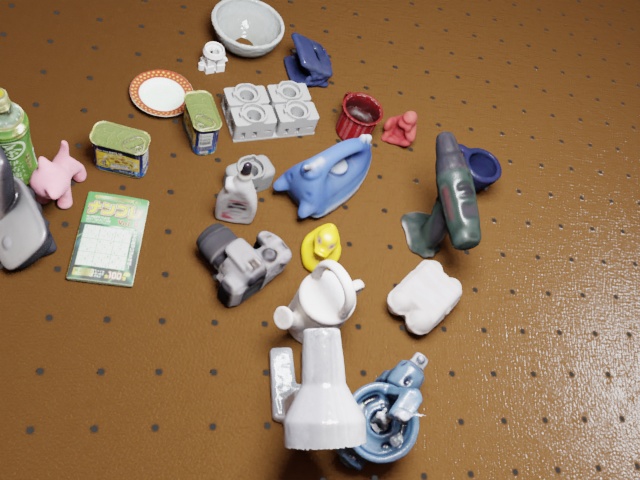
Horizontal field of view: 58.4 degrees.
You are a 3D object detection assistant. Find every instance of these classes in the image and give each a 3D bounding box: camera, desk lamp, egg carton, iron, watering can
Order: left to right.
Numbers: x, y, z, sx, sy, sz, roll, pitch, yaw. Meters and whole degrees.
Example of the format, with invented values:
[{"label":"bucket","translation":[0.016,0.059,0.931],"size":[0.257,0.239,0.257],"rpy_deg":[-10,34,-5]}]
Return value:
[{"label":"camera","translation":[-0.143,0.023,1.023],"size":[0.143,0.100,0.136],"rpy_deg":[-36,76,-31]},{"label":"desk lamp","translation":[-0.012,0.232,0.876],"size":[0.118,0.213,0.203],"rpy_deg":[1,60,-17]},{"label":"watering can","translation":[0.005,0.107,0.966],"size":[0.101,0.194,0.173],"rpy_deg":[38,57,7]},{"label":"iron","translation":[0.035,-0.155,1.159],"size":[0.259,0.141,0.118],"rpy_deg":[-36,76,-31]},{"label":"egg carton","translation":[0.202,0.110,1.102],"size":[0.107,0.069,0.150],"rpy_deg":[44,58,10]}]

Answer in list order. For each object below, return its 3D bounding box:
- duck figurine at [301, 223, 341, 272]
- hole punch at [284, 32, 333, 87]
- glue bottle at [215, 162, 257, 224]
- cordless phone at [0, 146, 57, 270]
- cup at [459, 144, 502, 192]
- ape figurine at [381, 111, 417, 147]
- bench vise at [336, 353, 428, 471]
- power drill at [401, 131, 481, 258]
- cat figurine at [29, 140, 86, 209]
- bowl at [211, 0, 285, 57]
[{"label":"duck figurine","translation":[0.010,0.004,1.092],"size":[0.077,0.086,0.104],"rpy_deg":[25,57,-2]},{"label":"hole punch","translation":[-0.022,-0.419,1.325],"size":[0.101,0.091,0.108],"rpy_deg":[-8,64,-22]},{"label":"glue bottle","translation":[-0.146,-0.089,1.044],"size":[0.078,0.173,0.037],"rpy_deg":[5,59,-15]},{"label":"cordless phone","translation":[-0.489,-0.051,0.905],"size":[0.094,0.185,0.147],"rpy_deg":[-28,72,-29]},{"label":"cup","translation":[0.333,-0.152,1.280],"size":[0.117,0.095,0.092],"rpy_deg":[44,58,10]},{"label":"ape figurine","translation":[0.190,-0.258,1.298],"size":[0.076,0.092,0.077],"rpy_deg":[-28,72,-29]},{"label":"bench vise","translation":[0.111,0.248,0.902],"size":[0.121,0.219,0.207],"rpy_deg":[23,57,-3]},{"label":"power drill","translation":[0.238,-0.067,1.133],"size":[0.076,0.208,0.229],"rpy_deg":[-4,62,-19]},{"label":"cat figurine","translation":[-0.458,-0.114,0.992],"size":[0.067,0.117,0.128],"rpy_deg":[13,58,-10]},{"label":"bowl","translation":[-0.169,-0.478,1.321],"size":[0.168,0.074,0.167],"rpy_deg":[8,59,-13]}]
